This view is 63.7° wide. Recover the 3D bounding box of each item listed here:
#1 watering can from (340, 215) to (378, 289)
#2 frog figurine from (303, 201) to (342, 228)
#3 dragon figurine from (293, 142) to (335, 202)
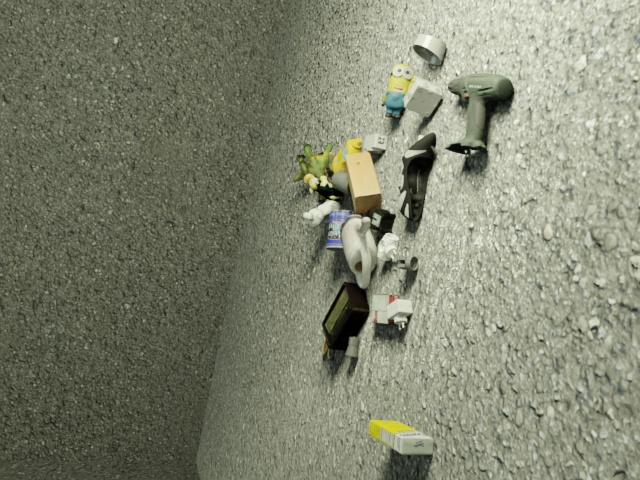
[{"bbox_3d":[0.132,0.001,1.687,0.230,0.104,0.339,-104,9,-47],"label":"watering can"},{"bbox_3d":[0.006,-0.103,2.040,0.137,0.159,0.124,167,112,-67],"label":"frog figurine"},{"bbox_3d":[-0.020,-0.281,2.283,0.402,0.122,0.247,129,137,-53],"label":"dragon figurine"}]
